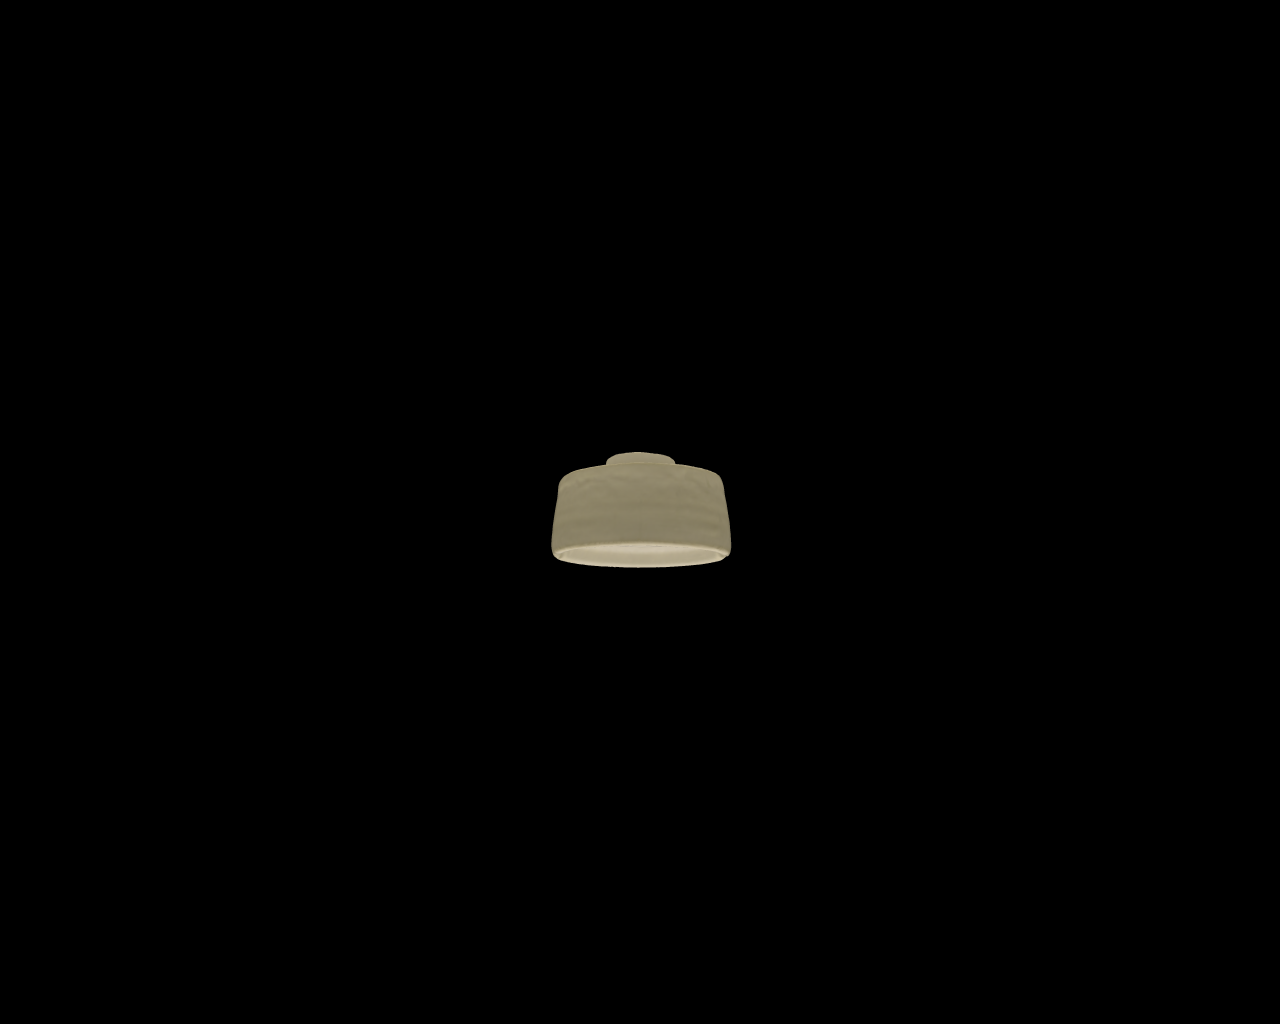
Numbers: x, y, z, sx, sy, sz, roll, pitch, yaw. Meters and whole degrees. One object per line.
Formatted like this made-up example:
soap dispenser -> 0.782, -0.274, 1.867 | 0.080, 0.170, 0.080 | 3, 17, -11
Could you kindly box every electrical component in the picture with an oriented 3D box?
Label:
electrical component -> 0.001, -0.003, 0.650 | 0.108, 0.060, 0.108 | 0, -10, 0
